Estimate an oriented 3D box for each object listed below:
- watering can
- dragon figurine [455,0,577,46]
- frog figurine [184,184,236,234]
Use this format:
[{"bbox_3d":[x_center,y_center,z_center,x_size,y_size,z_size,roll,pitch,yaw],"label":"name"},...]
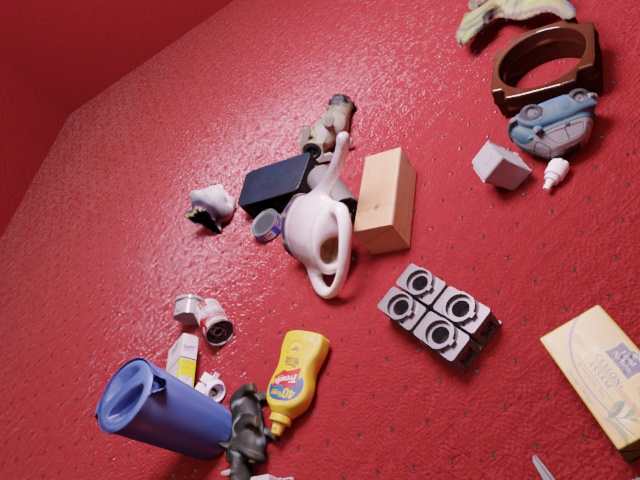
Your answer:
[{"bbox_3d":[0.003,-0.055,1.089,0.226,0.104,0.345,19,109,59],"label":"watering can"},{"bbox_3d":[0.438,-0.538,1.222,0.239,0.121,0.420,-33,29,31],"label":"dragon figurine"},{"bbox_3d":[-0.307,-0.116,1.495,0.137,0.119,0.163,11,49,9],"label":"frog figurine"}]
